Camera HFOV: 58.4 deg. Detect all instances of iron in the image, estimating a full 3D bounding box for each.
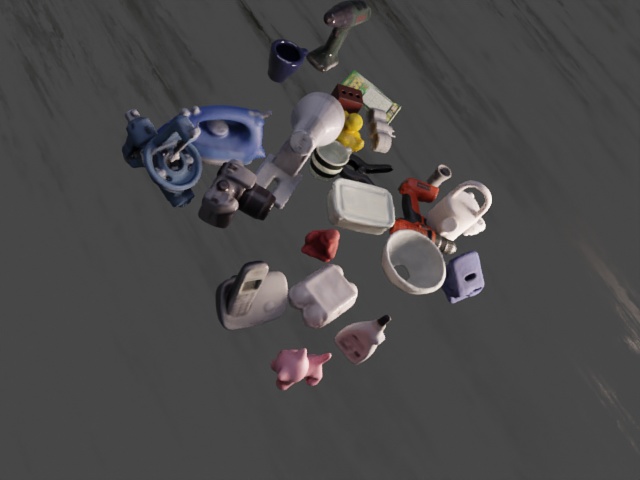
[{"bbox_3d":[-0.234,-0.250,1.263,0.259,0.141,0.118,-1,61,-29],"label":"iron"}]

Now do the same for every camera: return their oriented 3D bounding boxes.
[{"bbox_3d":[-0.168,-0.093,1.227,0.137,0.100,0.143,29,51,-10],"label":"camera"}]

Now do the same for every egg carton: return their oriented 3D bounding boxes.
[{"bbox_3d":[0.008,0.119,1.212,0.151,0.069,0.107,-33,80,-39],"label":"egg carton"}]

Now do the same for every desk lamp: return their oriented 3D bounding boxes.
[{"bbox_3d":[-0.046,-0.209,1.294,0.118,0.213,0.203,33,51,-7],"label":"desk lamp"}]

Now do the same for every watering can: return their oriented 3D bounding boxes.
[{"bbox_3d":[0.350,-0.071,1.439,0.101,0.193,0.173,26,52,-12],"label":"watering can"}]

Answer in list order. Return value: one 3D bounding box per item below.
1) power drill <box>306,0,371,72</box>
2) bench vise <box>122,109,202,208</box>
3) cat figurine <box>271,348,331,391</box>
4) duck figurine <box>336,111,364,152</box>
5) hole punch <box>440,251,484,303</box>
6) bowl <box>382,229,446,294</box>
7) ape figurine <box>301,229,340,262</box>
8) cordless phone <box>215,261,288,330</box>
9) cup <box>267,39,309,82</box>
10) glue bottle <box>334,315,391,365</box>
[{"bbox_3d":[0.046,-0.568,1.574,0.075,0.208,0.230,43,50,2],"label":"power drill"},{"bbox_3d":[-0.315,-0.186,1.127,0.207,0.219,0.122,35,50,-5],"label":"bench vise"},{"bbox_3d":[-0.038,0.236,1.081,0.128,0.117,0.067,-5,63,-31],"label":"cat figurine"},{"bbox_3d":[0.083,-0.290,1.499,0.104,0.086,0.078,50,51,7],"label":"duck figurine"},{"bbox_3d":[0.354,0.090,1.407,0.109,0.091,0.101,-18,71,-36],"label":"hole punch"},{"bbox_3d":[0.209,0.062,1.355,0.168,0.074,0.167,14,55,-21],"label":"bowl"},{"bbox_3d":[0.012,0.005,1.271,0.076,0.092,0.077,-21,72,-36],"label":"ape figurine"},{"bbox_3d":[-0.113,0.091,1.087,0.148,0.184,0.094,-13,68,-34],"label":"cordless phone"},{"bbox_3d":[-0.090,-0.466,1.508,0.118,0.094,0.091,-25,75,-37],"label":"cup"},{"bbox_3d":[0.095,0.189,1.148,0.037,0.173,0.078,-34,80,-39],"label":"glue bottle"}]
